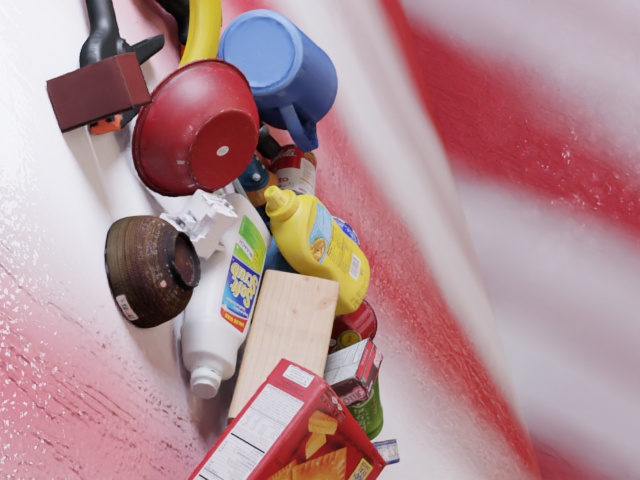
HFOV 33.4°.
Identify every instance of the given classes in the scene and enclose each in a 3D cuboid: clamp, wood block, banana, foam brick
[{"bbox_3d":[-0.099,-0.155,1.405,0.120,0.039,0.171,51,-2,12],"label":"clamp"},{"bbox_3d":[-0.040,0.144,1.190,0.091,0.090,0.206,98,3,-48],"label":"wood block"},{"bbox_3d":[-0.141,-0.256,1.230,0.069,0.037,0.198,-10,111,-61],"label":"banana"},{"bbox_3d":[-0.215,-0.199,1.094,0.164,0.036,0.210,59,25,-44],"label":"clamp"},{"bbox_3d":[-0.207,-0.139,1.000,0.053,0.078,0.051,-50,122,-72],"label":"foam brick"}]

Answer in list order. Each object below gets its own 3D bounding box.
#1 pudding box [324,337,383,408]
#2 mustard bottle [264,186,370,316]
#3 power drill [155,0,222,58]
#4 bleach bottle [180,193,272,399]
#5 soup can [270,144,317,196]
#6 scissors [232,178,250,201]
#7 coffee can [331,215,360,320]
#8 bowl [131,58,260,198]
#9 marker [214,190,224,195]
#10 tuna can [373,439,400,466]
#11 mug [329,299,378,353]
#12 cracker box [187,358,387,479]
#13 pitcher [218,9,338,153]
[{"bbox_3d":[0.015,0.171,1.275,0.039,0.114,0.090,58,26,-15],"label":"pudding box"},{"bbox_3d":[-0.009,0.002,1.295,0.191,0.058,0.096,50,39,-37],"label":"mustard bottle"},{"bbox_3d":[-0.176,-0.325,1.296,0.187,0.057,0.184,47,32,-58],"label":"power drill"},{"bbox_3d":[-0.108,0.068,1.176,0.250,0.068,0.102,-85,155,-43],"label":"bleach bottle"},{"bbox_3d":[-0.040,-0.078,1.508,0.102,0.069,0.068,-86,155,-46],"label":"soup can"},{"bbox_3d":[-0.128,-0.126,1.331,0.096,0.016,0.201,-92,156,-46],"label":"scissors"},{"bbox_3d":[-0.003,0.039,1.466,0.140,0.103,0.103,-71,142,-63],"label":"coffee can"},{"bbox_3d":[-0.118,-0.107,1.128,0.055,0.162,0.162,35,-11,37],"label":"bowl"},{"bbox_3d":[-0.122,-0.050,1.302,0.121,0.020,0.020,40,39,-63],"label":"marker"},{"bbox_3d":[0.069,0.304,1.504,0.086,0.086,0.034,19,59,-70],"label":"tuna can"},{"bbox_3d":[0.019,0.121,1.515,0.117,0.093,0.081,45,23,2],"label":"mug"},{"bbox_3d":[-0.043,0.247,1.014,0.213,0.072,0.164,-52,136,-21],"label":"cracker box"},{"bbox_3d":[-0.052,-0.214,1.405,0.145,0.149,0.242,-63,172,3],"label":"pitcher"}]
